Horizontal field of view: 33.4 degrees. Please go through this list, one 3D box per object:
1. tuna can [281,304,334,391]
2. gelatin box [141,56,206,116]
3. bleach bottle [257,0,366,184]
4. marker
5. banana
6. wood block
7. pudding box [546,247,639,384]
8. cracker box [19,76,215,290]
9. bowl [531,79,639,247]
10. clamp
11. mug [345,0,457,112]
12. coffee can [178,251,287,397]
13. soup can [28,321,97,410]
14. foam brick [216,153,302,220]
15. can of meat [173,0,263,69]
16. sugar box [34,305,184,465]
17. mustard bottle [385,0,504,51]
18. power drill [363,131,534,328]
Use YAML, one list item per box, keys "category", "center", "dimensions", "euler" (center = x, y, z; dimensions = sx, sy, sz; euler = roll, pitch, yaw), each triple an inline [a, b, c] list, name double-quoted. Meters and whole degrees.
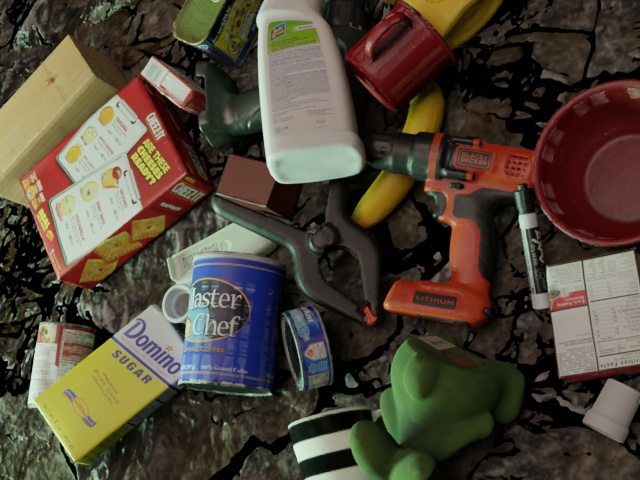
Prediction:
- category: "tuna can"
  center: [-0.014, 0.112, 1.102]
  dimensions: [0.033, 0.086, 0.086]
  euler: [-12, 64, -12]
- category: "gelatin box"
  center: [-0.164, -0.178, 1.289]
  dimensions: [0.089, 0.073, 0.030]
  euler: [41, 99, 32]
- category: "bleach bottle"
  center: [-0.014, -0.183, 1.120]
  dimensions: [0.102, 0.068, 0.251]
  euler: [-8, 61, 6]
- category: "marker"
  center: [0.203, 0.006, 1.017]
  dimensions: [0.020, 0.020, 0.121]
  euler: [-7, 98, 29]
- category: "banana"
  center: [0.089, -0.094, 1.138]
  dimensions: [0.070, 0.037, 0.198]
  euler: [11, 77, 59]
- category: "wood block"
  center: [-0.347, -0.149, 1.379]
  dimensions: [0.206, 0.090, 0.091]
  euler: [-44, 57, 12]
- category: "pudding box"
  center: [0.260, 0.071, 0.982]
  dimensions: [0.090, 0.039, 0.113]
  euler: [-13, 71, 26]
- category: "cracker box"
  center: [-0.252, -0.067, 1.309]
  dimensions: [0.214, 0.072, 0.164]
  euler: [-37, 61, 15]
- category: "bowl"
  center: [0.284, -0.066, 0.999]
  dimensions: [0.162, 0.055, 0.162]
  euler: [-10, 71, 28]
- category: "clamp"
  center: [-0.007, 0.001, 1.109]
  dimensions: [0.164, 0.036, 0.210]
  euler: [-24, 79, 0]
- category: "mug"
  center: [0.077, -0.190, 1.091]
  dimensions: [0.081, 0.117, 0.093]
  euler: [-43, 68, 1]
- category: "coffee can"
  center: [-0.093, 0.092, 1.146]
  dimensions: [0.103, 0.102, 0.140]
  euler: [-2, 74, 30]
- category: "soup can"
  center: [-0.308, 0.153, 1.276]
  dimensions: [0.069, 0.068, 0.102]
  euler: [-2, 75, 30]
- category: "foam brick"
  center: [-0.068, -0.061, 1.208]
  dimensions: [0.078, 0.053, 0.051]
  euler: [16, 84, 33]
- category: "can of meat"
  center: [-0.115, -0.267, 1.281]
  dimensions: [0.058, 0.083, 0.102]
  euler: [27, 90, 34]
- category: "sugar box"
  center: [-0.224, 0.162, 1.204]
  dimensions: [0.176, 0.048, 0.093]
  euler: [-40, 71, -1]
- category: "mustard bottle"
  center: [0.110, -0.295, 1.171]
  dimensions: [0.096, 0.058, 0.192]
  euler: [-45, 57, 8]
- category: "power drill"
  center: [0.117, -0.015, 1.061]
  dimensions: [0.185, 0.057, 0.187]
  euler: [10, 83, 17]
